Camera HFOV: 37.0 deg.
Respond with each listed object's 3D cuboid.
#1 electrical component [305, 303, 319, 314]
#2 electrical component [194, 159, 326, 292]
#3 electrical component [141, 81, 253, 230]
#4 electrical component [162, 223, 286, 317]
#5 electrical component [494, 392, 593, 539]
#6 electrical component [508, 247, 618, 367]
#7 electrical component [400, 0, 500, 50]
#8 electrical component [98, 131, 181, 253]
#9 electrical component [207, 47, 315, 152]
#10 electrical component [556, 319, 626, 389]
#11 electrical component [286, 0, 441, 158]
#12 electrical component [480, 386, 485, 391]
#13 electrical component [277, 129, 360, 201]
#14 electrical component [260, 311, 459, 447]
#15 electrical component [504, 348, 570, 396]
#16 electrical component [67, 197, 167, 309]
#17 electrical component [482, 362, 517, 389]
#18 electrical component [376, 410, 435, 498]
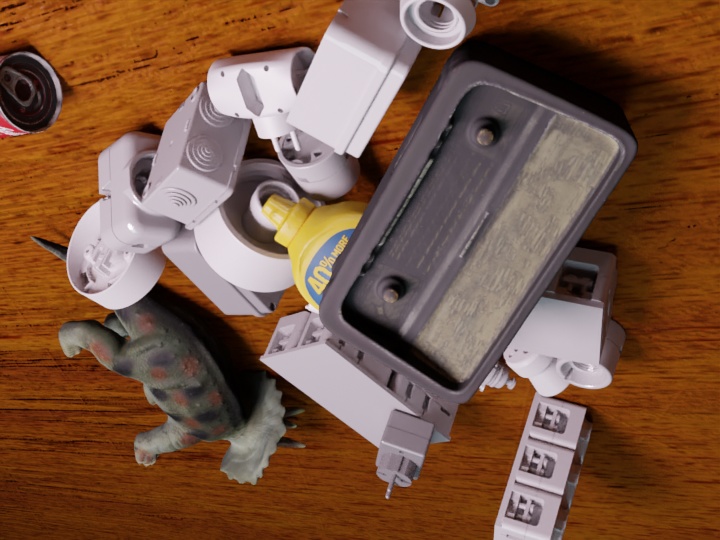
[{"bbox_3d":[0.000,0.000,0.930,0.061,0.096,0.061,20,116,5],"label":"electrical component"},{"bbox_3d":[-0.078,-0.043,0.899,0.108,0.108,0.060,28,142,-10],"label":"electrical component"},{"bbox_3d":[-0.131,-0.092,0.861,0.048,0.099,0.100,23,152,-23],"label":"electrical component"},{"bbox_3d":[-0.115,-0.017,0.985,0.057,0.078,0.113,-2,141,39],"label":"electrical component"},{"bbox_3d":[0.185,0.214,1.080,0.062,0.150,0.089,15,148,15],"label":"electrical component"},{"bbox_3d":[0.133,0.017,0.896,0.150,0.061,0.089,11,147,18],"label":"electrical component"},{"bbox_3d":[0.053,-0.171,0.665,0.066,0.055,0.048,25,149,-5],"label":"electrical component"},{"bbox_3d":[-0.189,-0.068,0.932,0.054,0.095,0.059,6,162,-38],"label":"electrical component"},{"bbox_3d":[-0.065,-0.125,0.809,0.077,0.043,0.079,0,121,32],"label":"electrical component"},{"bbox_3d":[0.203,0.073,0.952,0.055,0.047,0.055,16,148,10],"label":"electrical component"},{"bbox_3d":[0.002,-0.138,0.726,0.057,0.078,0.113,28,148,-4],"label":"electrical component"},{"bbox_3d":[0.088,0.102,1.076,0.078,0.040,0.040,21,149,2],"label":"electrical component"},{"bbox_3d":[-0.031,-0.087,0.848,0.055,0.055,0.047,4,148,27],"label":"electrical component"},{"bbox_3d":[0.005,0.110,1.121,0.186,0.060,0.105,40,144,-27],"label":"electrical component"},{"bbox_3d":[0.166,0.084,0.996,0.045,0.045,0.055,-16,132,46],"label":"electrical component"},{"bbox_3d":[-0.240,-0.014,1.053,0.099,0.099,0.064,-2,148,34],"label":"electrical component"},{"bbox_3d":[0.116,0.093,1.044,0.078,0.040,0.040,29,148,-12],"label":"electrical component"},{"bbox_3d":[0.040,0.194,1.092,0.047,0.076,0.065,18,149,6],"label":"electrical component"}]
